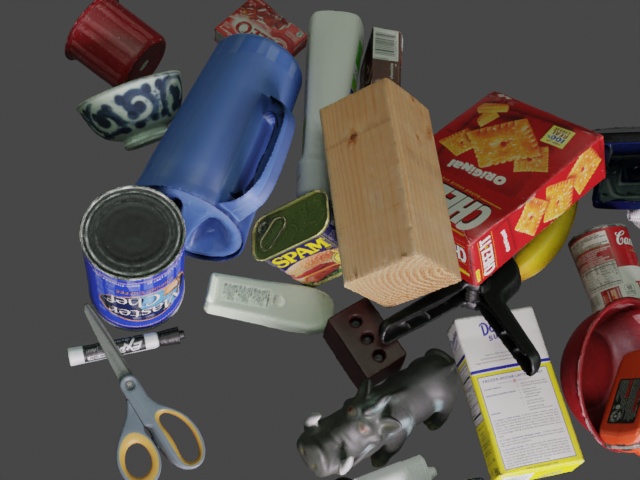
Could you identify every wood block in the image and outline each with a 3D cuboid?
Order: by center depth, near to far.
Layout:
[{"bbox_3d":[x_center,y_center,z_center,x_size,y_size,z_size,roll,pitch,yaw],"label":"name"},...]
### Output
[{"bbox_3d":[0.070,-0.048,1.096,0.091,0.090,0.206,-23,60,29],"label":"wood block"}]

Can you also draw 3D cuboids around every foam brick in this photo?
[{"bbox_3d":[0.046,0.112,1.126,0.053,0.051,0.078,-29,72,-19],"label":"foam brick"}]

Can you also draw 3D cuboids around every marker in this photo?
[{"bbox_3d":[-0.201,0.110,1.112,0.121,0.020,0.020,-11,66,-13],"label":"marker"}]

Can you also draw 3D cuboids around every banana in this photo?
[{"bbox_3d":[0.262,-0.033,1.235,0.070,0.037,0.197,5,61,16],"label":"banana"}]

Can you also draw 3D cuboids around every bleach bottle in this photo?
[{"bbox_3d":[0.007,-0.131,1.222,0.068,0.102,0.251,5,70,3],"label":"bleach bottle"}]

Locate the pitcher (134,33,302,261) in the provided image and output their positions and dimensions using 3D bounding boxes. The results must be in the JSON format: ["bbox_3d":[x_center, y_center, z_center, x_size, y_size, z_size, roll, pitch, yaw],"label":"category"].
[{"bbox_3d":[-0.097,-0.109,1.166,0.149,0.145,0.242,18,60,5],"label":"pitcher"}]

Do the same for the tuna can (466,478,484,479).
[{"bbox_3d":[0.128,0.264,1.045,0.086,0.086,0.034,-14,66,-14],"label":"tuna can"}]

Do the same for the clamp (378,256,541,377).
[{"bbox_3d":[0.153,0.056,1.139,0.164,0.036,0.210,8,39,5],"label":"clamp"}]

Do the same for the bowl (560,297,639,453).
[{"bbox_3d":[0.303,0.139,1.121,0.161,0.055,0.162,0,90,-37],"label":"bowl"}]

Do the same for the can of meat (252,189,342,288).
[{"bbox_3d":[-0.008,0.001,1.131,0.102,0.083,0.057,-25,50,29],"label":"can of meat"}]

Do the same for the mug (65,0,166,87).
[{"bbox_3d":[-0.228,-0.227,1.240,0.081,0.093,0.117,37,28,5],"label":"mug"}]

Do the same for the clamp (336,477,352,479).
[{"bbox_3d":[-0.023,0.302,1.033,0.171,0.039,0.120,-9,64,-11],"label":"clamp"}]

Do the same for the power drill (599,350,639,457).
[{"bbox_3d":[0.378,0.190,1.089,0.187,0.057,0.184,37,61,-21],"label":"power drill"}]

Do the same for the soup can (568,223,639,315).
[{"bbox_3d":[0.323,0.041,1.187,0.068,0.068,0.102,-8,67,-11],"label":"soup can"}]

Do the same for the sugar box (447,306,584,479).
[{"bbox_3d":[0.203,0.163,1.127,0.093,0.048,0.176,-8,62,-12],"label":"sugar box"}]

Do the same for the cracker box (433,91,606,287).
[{"bbox_3d":[0.184,-0.066,1.183,0.213,0.072,0.164,-37,45,-22],"label":"cracker box"}]

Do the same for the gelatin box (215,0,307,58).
[{"bbox_3d":[-0.071,-0.245,1.293,0.089,0.030,0.073,40,67,12],"label":"gelatin box"}]

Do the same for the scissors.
[{"bbox_3d":[-0.202,0.165,1.076,0.202,0.016,0.096,44,71,7],"label":"scissors"}]

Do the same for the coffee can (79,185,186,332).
[{"bbox_3d":[-0.189,0.022,1.088,0.102,0.140,0.103,3,64,-6],"label":"coffee can"}]

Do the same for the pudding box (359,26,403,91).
[{"bbox_3d":[0.069,-0.177,1.246,0.039,0.090,0.113,8,63,-6],"label":"pudding box"}]
